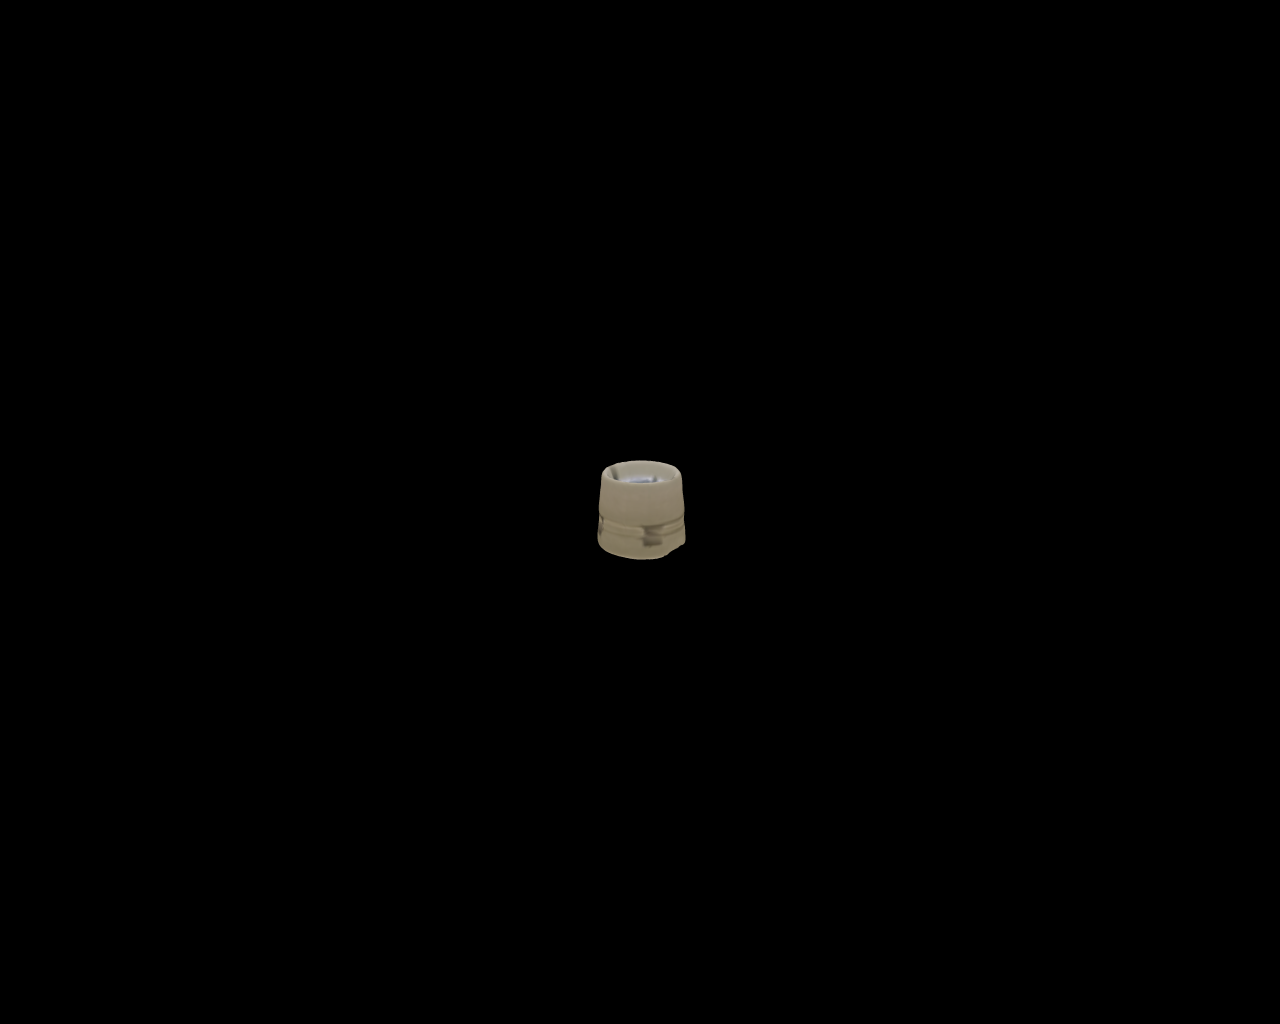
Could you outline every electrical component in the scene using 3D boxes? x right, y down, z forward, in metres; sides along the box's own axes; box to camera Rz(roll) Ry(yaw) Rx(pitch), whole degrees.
[{"bbox_3d":[0.001,-0.003,0.650,0.055,0.047,0.055,0,19,0],"label":"electrical component"}]
